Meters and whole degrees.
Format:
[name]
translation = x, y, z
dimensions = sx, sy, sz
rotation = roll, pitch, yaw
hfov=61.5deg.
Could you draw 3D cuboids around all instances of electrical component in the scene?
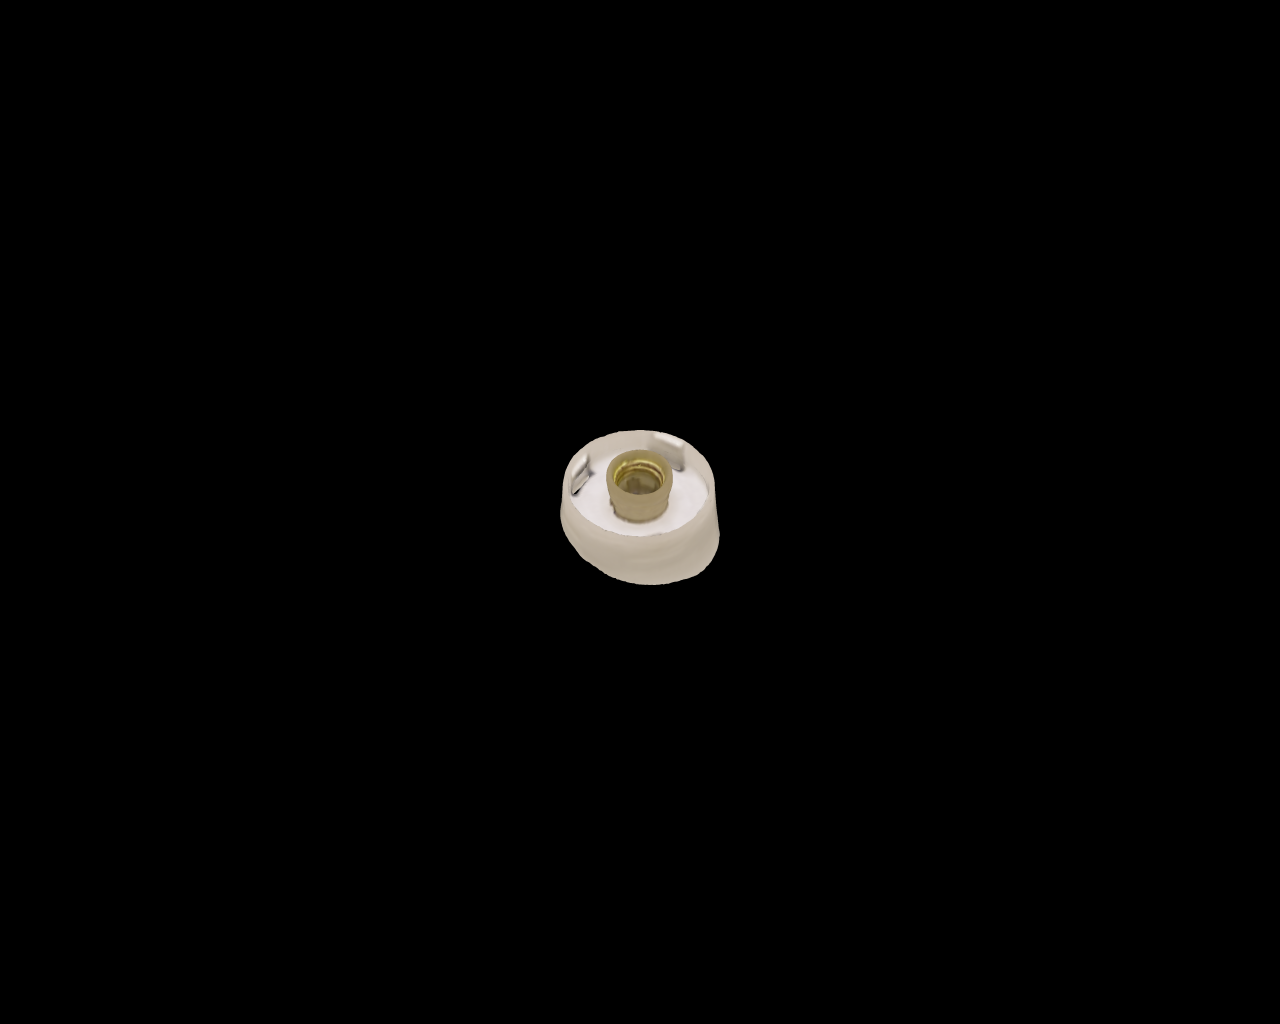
[electrical component]
translation = 0.001, -0.003, 0.650
dimensions = 0.099, 0.099, 0.064
rotation = 0, -43, 0
